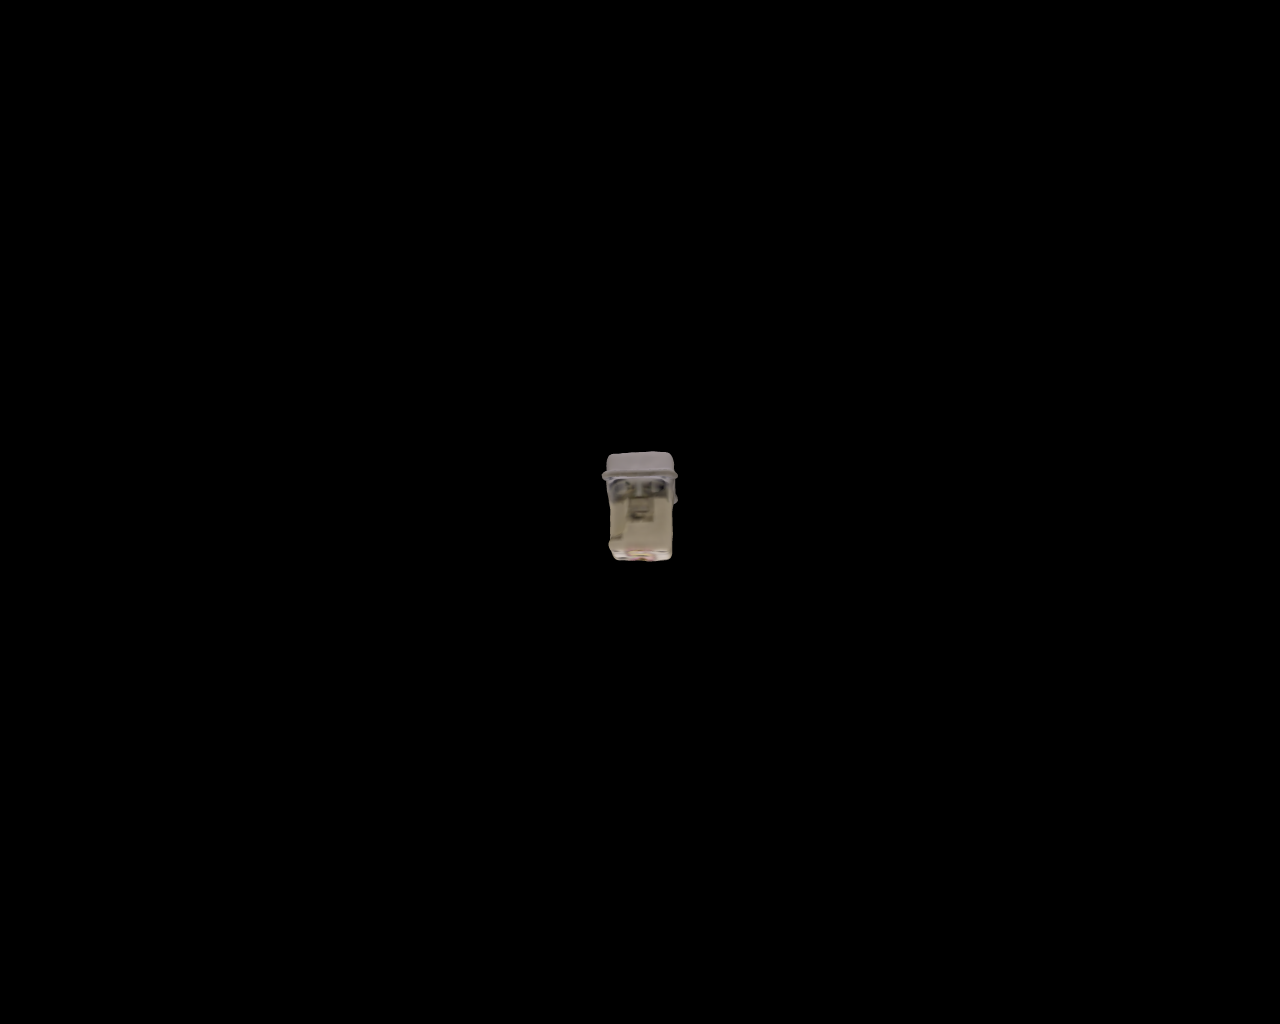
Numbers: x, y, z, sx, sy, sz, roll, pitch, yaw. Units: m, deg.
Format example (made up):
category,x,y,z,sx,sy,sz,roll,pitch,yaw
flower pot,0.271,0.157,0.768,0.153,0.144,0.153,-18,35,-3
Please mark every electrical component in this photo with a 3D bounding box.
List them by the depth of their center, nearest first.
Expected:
category,x,y,z,sx,sy,sz,roll,pitch,yaw
electrical component,0.001,-0.003,0.650,0.042,0.064,0.081,-1,-11,4
